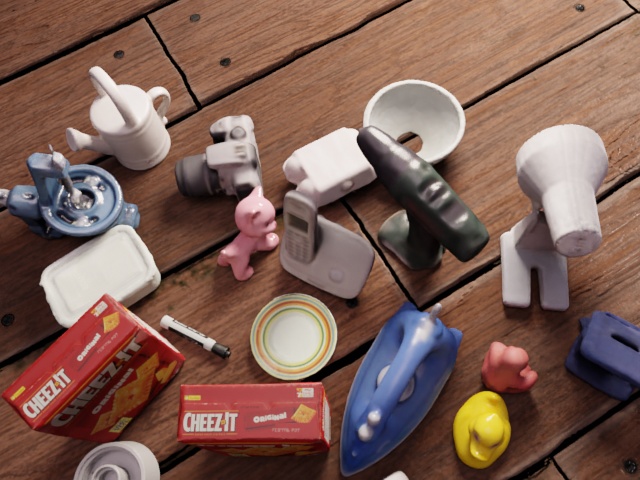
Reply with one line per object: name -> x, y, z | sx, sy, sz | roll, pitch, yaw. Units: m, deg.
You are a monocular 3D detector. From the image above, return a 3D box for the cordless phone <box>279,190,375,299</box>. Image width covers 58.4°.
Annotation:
cordless phone -> 0.008, 0.003, 0.838 | 0.147, 0.185, 0.094 | 22, 70, 12

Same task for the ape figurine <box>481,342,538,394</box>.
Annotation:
ape figurine -> 0.266, 0.176, 0.800 | 0.076, 0.092, 0.077 | -23, 67, -6

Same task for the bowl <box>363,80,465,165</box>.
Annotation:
bowl -> 0.156, -0.183, 0.968 | 0.167, 0.075, 0.167 | -1, 67, 3

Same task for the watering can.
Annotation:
watering can -> -0.327, -0.199, 0.938 | 0.100, 0.194, 0.173 | 26, 71, 14

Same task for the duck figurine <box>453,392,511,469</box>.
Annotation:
duck figurine -> 0.224, 0.254, 0.773 | 0.077, 0.086, 0.105 | 20, 70, 12

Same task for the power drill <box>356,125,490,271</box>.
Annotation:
power drill -> 0.137, -0.043, 0.837 | 0.076, 0.208, 0.229 | -43, 71, -14

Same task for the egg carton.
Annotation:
egg carton -> 0.021, -0.118, 0.951 | 0.150, 0.069, 0.107 | -28, 68, -9

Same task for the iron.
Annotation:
iron -> 0.099, 0.200, 0.772 | 0.118, 0.141, 0.258 | 29, 71, 15

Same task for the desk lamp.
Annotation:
desk lamp -> 0.335, -0.026, 0.816 | 0.118, 0.214, 0.203 | 3, 67, 5

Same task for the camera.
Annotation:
camera -> -0.170, -0.131, 0.951 | 0.137, 0.101, 0.143 | -10, 67, -1

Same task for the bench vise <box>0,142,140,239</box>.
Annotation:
bench vise -> -0.406, -0.061, 0.870 | 0.207, 0.220, 0.121 | -14, 67, -2

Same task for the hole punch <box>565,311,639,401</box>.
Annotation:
hole punch -> 0.413, 0.155, 0.801 | 0.108, 0.091, 0.101 | 30, 72, 15

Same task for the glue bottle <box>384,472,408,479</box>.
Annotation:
glue bottle -> 0.081, 0.318, 0.706 | 0.078, 0.173, 0.037 | -29, 68, -9

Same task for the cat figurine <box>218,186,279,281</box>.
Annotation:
cat figurine -> -0.112, -0.014, 0.889 | 0.067, 0.118, 0.128 | 32, 72, 16
